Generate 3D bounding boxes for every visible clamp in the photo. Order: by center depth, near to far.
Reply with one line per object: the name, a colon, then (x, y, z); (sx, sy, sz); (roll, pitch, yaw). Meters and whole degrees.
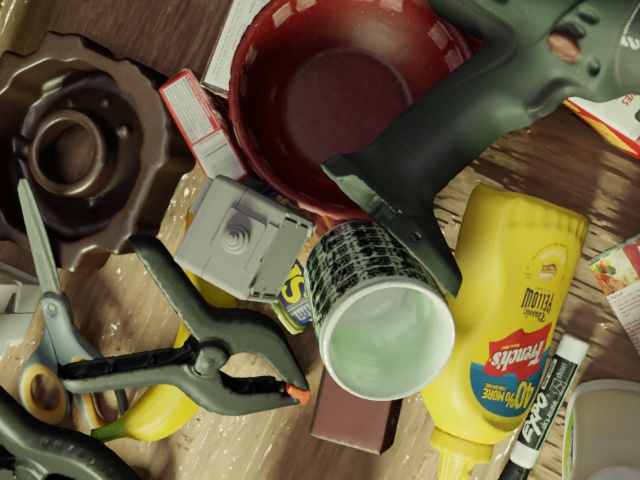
clamp: (-0.079, 0.065, 0.720); (0.171, 0.039, 0.120); (14, 115, -23)
clamp: (-0.211, 0.163, 0.779); (0.210, 0.036, 0.165); (31, 136, -3)

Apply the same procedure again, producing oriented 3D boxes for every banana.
banana: (-0.095, 0.069, 0.757); (0.037, 0.069, 0.198); (38, 108, 49)

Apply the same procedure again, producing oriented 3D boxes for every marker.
marker: (0.147, 0.121, 0.714); (0.020, 0.020, 0.121); (25, 94, 15)

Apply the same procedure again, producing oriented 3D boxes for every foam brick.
foam brick: (0.030, 0.100, 0.730); (0.051, 0.053, 0.078); (12, 92, 15)

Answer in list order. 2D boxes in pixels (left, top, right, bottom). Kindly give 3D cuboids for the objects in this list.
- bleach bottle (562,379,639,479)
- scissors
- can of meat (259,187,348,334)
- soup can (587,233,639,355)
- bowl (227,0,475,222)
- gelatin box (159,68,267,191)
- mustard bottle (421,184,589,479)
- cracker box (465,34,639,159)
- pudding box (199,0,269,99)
bleach bottle: (0.164, 0.137, 0.588); (0.068, 0.250, 0.102); (3, 88, 15)
scissors: (-0.205, 0.059, 0.781); (0.096, 0.016, 0.202); (-18, 104, 24)
can of meat: (-0.005, 0.001, 0.743); (0.084, 0.057, 0.102); (-31, 80, 9)
soup can: (0.223, 0.042, 0.672); (0.068, 0.068, 0.102); (-29, 80, 12)
bowl: (0.021, -0.089, 0.692); (0.162, 0.055, 0.162); (0, 84, -5)
gelatin box: (-0.070, -0.073, 0.755); (0.030, 0.073, 0.089); (-31, 79, 10)
mustard bottle: (0.111, 0.066, 0.688); (0.058, 0.096, 0.191); (19, 93, 44)
cracker box: (0.215, -0.145, 0.682); (0.214, 0.072, 0.164); (36, 98, 13)
pudding box: (-0.036, -0.146, 0.741); (0.039, 0.090, 0.113); (20, 93, 14)
